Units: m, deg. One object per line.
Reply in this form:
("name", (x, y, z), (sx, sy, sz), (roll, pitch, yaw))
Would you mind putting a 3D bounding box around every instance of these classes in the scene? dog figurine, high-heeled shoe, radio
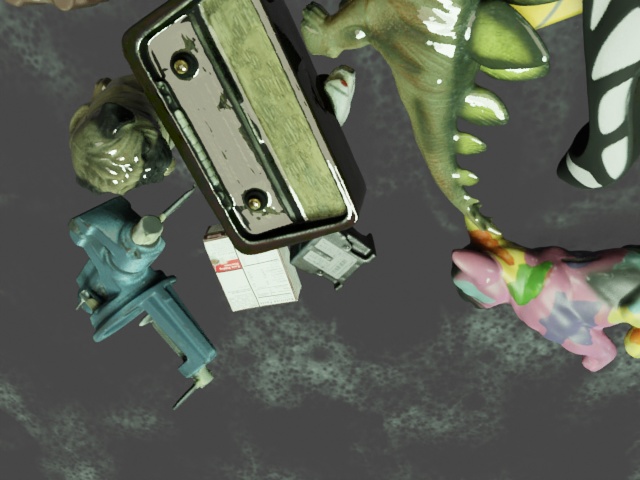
("dog figurine", (0.250, 0.036, 0.572), (0.219, 0.108, 0.191), (31, 142, -6))
("high-heeled shoe", (0.228, -0.129, 0.457), (0.145, 0.248, 0.086), (42, 75, 4))
("radio", (-0.061, -0.105, 0.474), (0.131, 0.073, 0.229), (-18, 110, 21))
("dog figurine", (-0.208, -0.087, 0.520), (0.121, 0.191, 0.172), (43, 118, -16))

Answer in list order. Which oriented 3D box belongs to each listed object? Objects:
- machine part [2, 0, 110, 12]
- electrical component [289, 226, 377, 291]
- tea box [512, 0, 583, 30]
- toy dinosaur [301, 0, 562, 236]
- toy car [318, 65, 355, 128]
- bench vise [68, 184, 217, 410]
("machine part", (-0.257, -0.297, 0.483), (0.179, 0.056, 0.179), (4, 119, 6))
("electrical component", (-0.001, -0.002, 0.617), (0.119, 0.048, 0.075), (36, 118, -25))
("tea box", (0.169, -0.262, 0.425), (0.098, 0.068, 0.169), (-13, 120, 35))
("toy dinosaur", (0.088, -0.184, 0.427), (0.199, 0.105, 0.470), (16, 144, 28))
("toy car", (-0.029, -0.095, 0.559), (0.056, 0.073, 0.201), (38, 118, -10))
("bench vise", (-0.199, 0.071, 0.641), (0.223, 0.129, 0.240), (-38, 91, 33))
